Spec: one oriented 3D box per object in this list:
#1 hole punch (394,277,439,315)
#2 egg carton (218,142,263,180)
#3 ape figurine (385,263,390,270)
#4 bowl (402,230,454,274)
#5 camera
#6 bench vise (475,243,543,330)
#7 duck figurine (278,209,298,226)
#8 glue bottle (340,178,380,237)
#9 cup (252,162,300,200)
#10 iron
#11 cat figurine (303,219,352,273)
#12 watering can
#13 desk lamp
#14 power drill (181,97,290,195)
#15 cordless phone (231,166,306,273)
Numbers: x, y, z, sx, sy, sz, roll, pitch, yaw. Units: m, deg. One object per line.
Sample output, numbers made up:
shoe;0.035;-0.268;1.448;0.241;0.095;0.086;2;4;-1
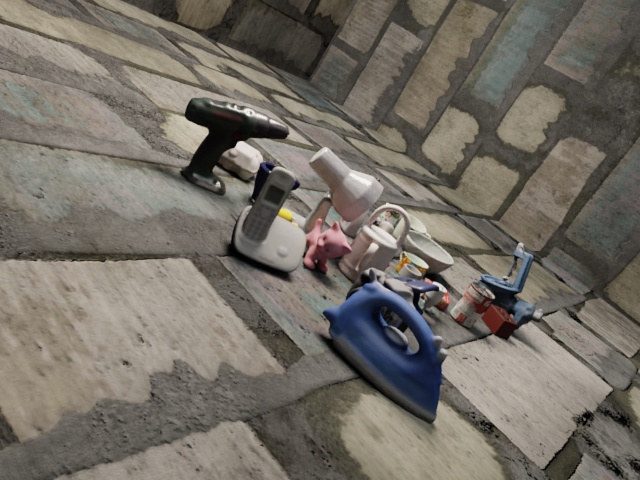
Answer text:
hole punch;0.204;0.115;1.313;0.101;0.091;0.109;42;21;27
egg carton;-0.223;-0.222;1.504;0.150;0.069;0.107;31;19;-3
ape figurine;0.144;0.035;1.414;0.077;0.092;0.076;38;20;15
bowl;0.297;0.046;1.652;0.168;0.074;0.167;29;19;-11
camera;0.112;0.114;1.156;0.137;0.100;0.142;12;28;-45
bench vise;0.553;0.132;1.618;0.207;0.219;0.122;36;19;11
duck figurine;-0.095;-0.028;1.204;0.105;0.086;0.077;21;22;-30
glue bottle;0.114;-0.096;1.564;0.037;0.173;0.078;23;21;-26
cup;-0.114;-0.126;1.402;0.118;0.095;0.091;18;23;-35
iron;0.134;0.173;0.985;0.257;0.141;0.119;41;21;23
cat figurine;0.011;0.004;1.242;0.067;0.117;0.127;17;24;-37
watering can;0.132;0.002;1.319;0.101;0.194;0.172;26;20;-16
desk lamp;0.013;-0.096;1.344;0.203;0.213;0.118;29;19;-11
power drill;-0.210;-0.214;1.292;0.230;0.208;0.075;23;21;-26
cordless phone;-0.076;-0.039;1.108;0.148;0.185;0.094;24;21;-24
